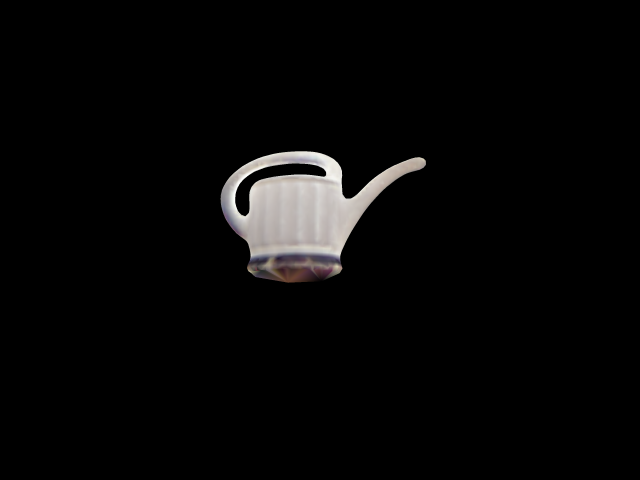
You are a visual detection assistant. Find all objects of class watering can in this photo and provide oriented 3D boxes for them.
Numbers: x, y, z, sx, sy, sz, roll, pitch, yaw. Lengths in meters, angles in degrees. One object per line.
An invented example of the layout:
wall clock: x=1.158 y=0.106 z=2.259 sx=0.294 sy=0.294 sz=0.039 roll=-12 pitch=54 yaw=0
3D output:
watering can: x=0.003 y=-0.043 z=0.850 sx=0.347 sy=0.227 sz=0.103 roll=-1 pitch=-13 yaw=7
